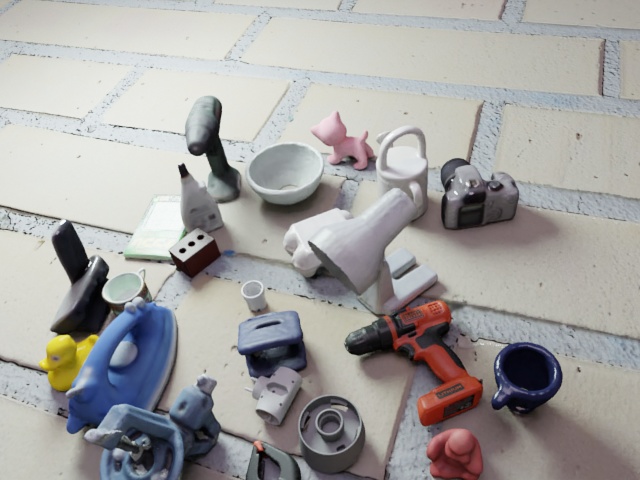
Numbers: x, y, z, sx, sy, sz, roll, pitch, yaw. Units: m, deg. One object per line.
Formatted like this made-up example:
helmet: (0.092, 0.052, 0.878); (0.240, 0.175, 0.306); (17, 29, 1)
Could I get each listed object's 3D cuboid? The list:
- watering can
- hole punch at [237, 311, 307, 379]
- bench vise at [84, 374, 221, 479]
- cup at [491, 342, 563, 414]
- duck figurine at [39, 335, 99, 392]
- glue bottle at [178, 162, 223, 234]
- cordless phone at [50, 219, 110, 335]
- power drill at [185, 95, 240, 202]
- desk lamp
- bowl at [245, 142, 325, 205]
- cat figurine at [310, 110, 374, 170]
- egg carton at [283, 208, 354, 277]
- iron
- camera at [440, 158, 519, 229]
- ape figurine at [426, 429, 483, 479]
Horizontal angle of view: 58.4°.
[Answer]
watering can: (0.153, -0.140, 1.099); (0.101, 0.194, 0.172); (-34, 52, -21)
hole punch: (-0.082, 0.158, 0.929); (0.108, 0.091, 0.101); (-13, 47, -3)
bench vise: (-0.230, 0.255, 0.772); (0.121, 0.220, 0.207); (6, 49, 14)
cup: (0.283, 0.216, 0.819); (0.118, 0.095, 0.091); (-36, 52, -23)
duck figurine: (-0.414, 0.190, 0.950); (0.077, 0.086, 0.105); (32, 59, 32)
glue bottle: (-0.245, -0.083, 1.118); (0.078, 0.173, 0.037); (-22, 48, -12)
cordless phone: (-0.440, 0.066, 1.001); (0.094, 0.185, 0.147); (-2, 47, 7)
power drill: (-0.223, -0.184, 1.185); (0.075, 0.209, 0.229); (-9, 47, 1)
desk lamp: (0.090, 0.026, 0.941); (0.203, 0.214, 0.117); (-33, 51, -21)
bowl: (-0.069, -0.128, 1.202); (0.167, 0.075, 0.167); (-4, 47, 5)
cat figurine: (0.048, -0.223, 1.243); (0.127, 0.118, 0.067); (11, 50, 18)
egg carton: (0.010, 0.004, 1.072); (0.150, 0.069, 0.107); (-22, 48, -12)
iron: (-0.310, 0.178, 0.908); (0.118, 0.142, 0.258); (6, 49, 14)
camera: (0.297, -0.107, 1.111); (0.143, 0.101, 0.136); (-10, 47, -1)
ape figurine: (0.186, 0.284, 0.772); (0.076, 0.092, 0.077); (-36, 52, -23)
